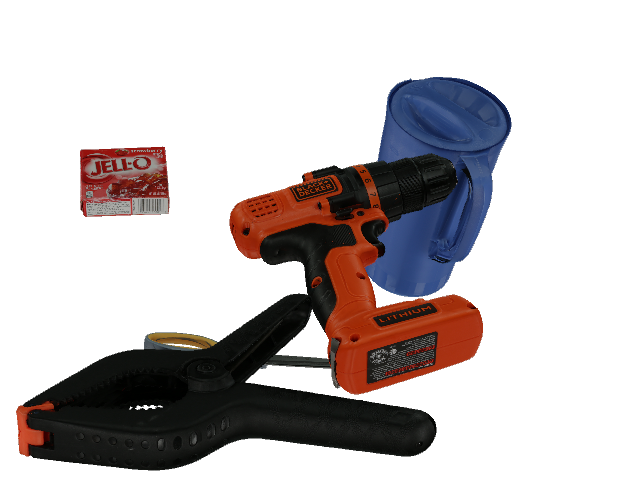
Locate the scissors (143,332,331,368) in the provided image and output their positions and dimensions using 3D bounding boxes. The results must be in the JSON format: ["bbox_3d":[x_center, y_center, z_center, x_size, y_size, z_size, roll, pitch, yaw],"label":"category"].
[{"bbox_3d":[-0.070,0.113,0.961,0.202,0.016,0.096,8,18,13],"label":"scissors"}]

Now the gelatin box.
[{"bbox_3d":[-0.202,-0.061,1.099,0.089,0.073,0.030,-2,-40,-11],"label":"gelatin box"}]

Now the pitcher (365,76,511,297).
[{"bbox_3d":[0.121,-0.046,1.186,0.145,0.243,0.149,23,44,13],"label":"pitcher"}]

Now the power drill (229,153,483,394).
[{"bbox_3d":[0.044,0.014,0.777,0.184,0.057,0.188,-17,44,-12],"label":"power drill"}]

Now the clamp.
[{"bbox_3d":[-0.062,0.081,0.594,0.209,0.036,0.165,-5,24,-19],"label":"clamp"}]
